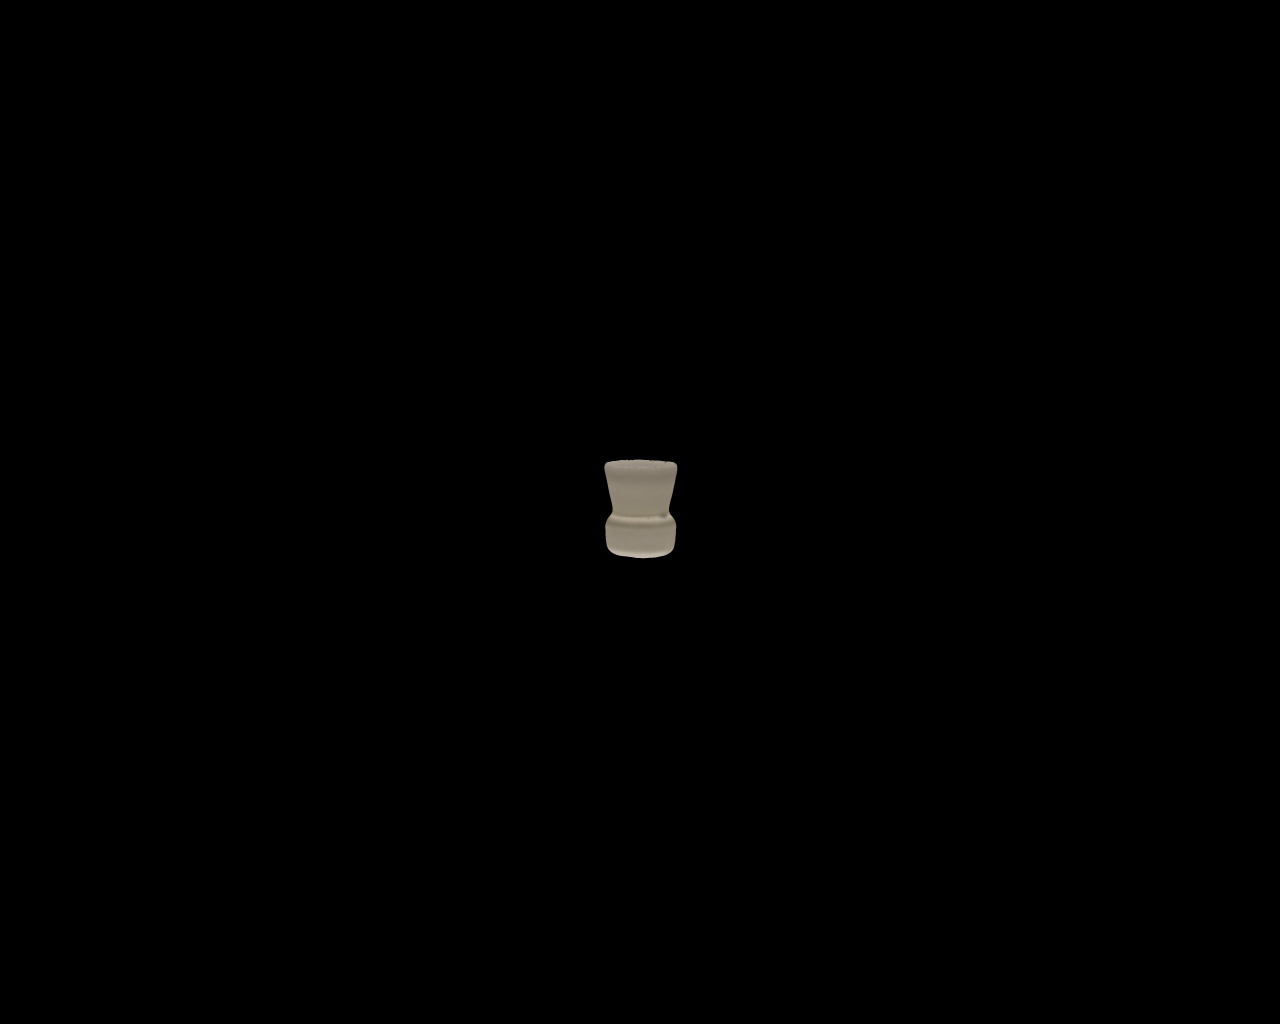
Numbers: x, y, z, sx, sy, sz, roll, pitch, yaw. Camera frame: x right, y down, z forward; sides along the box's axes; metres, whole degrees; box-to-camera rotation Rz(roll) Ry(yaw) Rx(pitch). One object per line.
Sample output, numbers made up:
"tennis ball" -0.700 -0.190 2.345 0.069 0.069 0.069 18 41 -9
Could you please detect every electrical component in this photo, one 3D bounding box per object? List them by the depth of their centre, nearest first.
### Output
"electrical component" 0.001 -0.003 0.650 0.045 0.055 0.045 0 9 0
